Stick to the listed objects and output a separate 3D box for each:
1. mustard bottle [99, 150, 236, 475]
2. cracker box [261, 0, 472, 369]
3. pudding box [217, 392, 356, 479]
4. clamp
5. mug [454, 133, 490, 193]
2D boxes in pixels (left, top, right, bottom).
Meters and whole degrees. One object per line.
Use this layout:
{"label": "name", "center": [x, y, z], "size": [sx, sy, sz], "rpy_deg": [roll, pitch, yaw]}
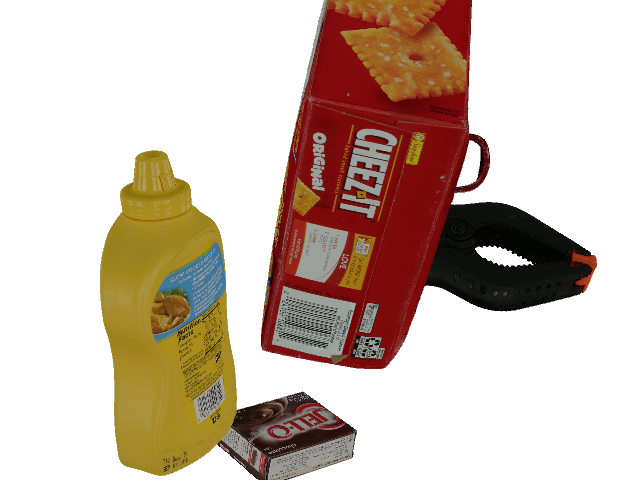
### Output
{"label": "mustard bottle", "center": [-0.093, 0.039, 0.647], "size": [0.058, 0.192, 0.096], "rpy_deg": [10, 26, 27]}
{"label": "cracker box", "center": [0.028, -0.069, 0.527], "size": [0.072, 0.213, 0.164], "rpy_deg": [11, -43, -1]}
{"label": "pudding box", "center": [-0.034, 0.197, 1.070], "size": [0.113, 0.039, 0.090], "rpy_deg": [-12, 26, -37]}
{"label": "clamp", "center": [0.088, 0.010, 0.758], "size": [0.210, 0.036, 0.164], "rpy_deg": [16, 47, 7]}
{"label": "mug", "center": [0.099, -0.075, 0.990], "size": [0.117, 0.081, 0.093], "rpy_deg": [7, 15, 13]}
